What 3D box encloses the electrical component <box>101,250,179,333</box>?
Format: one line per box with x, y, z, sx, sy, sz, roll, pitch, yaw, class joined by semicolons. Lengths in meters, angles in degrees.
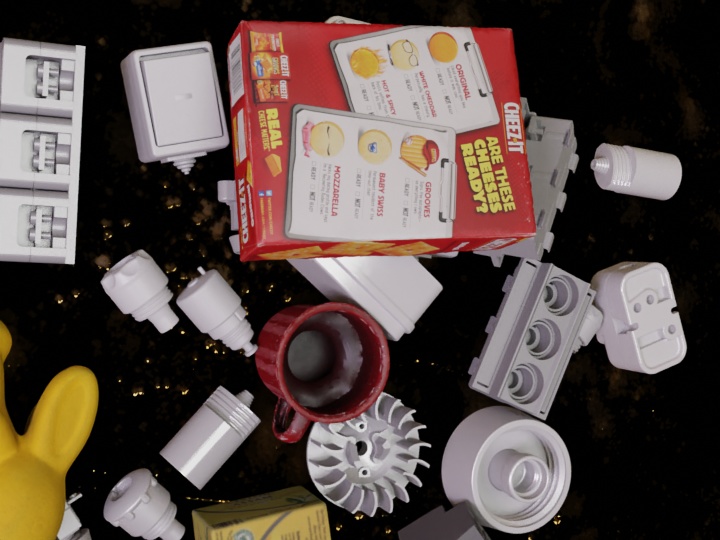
-0.164;0.019;0.821;0.043;0.043;0.062;-41;107;-16;electrical component

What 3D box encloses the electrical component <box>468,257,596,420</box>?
0.145;0.058;0.937;0.079;0.063;0.121;26;82;-21;electrical component

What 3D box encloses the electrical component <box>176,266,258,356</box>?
-0.109;0.036;0.845;0.040;0.040;0.078;-43;107;-15;electrical component

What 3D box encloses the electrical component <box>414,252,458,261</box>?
0.050;-0.048;0.896;0.062;0.061;0.096;9;88;-22;electrical component

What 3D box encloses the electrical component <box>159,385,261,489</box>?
-0.114;0.127;0.845;0.043;0.043;0.081;46;75;-17;electrical component

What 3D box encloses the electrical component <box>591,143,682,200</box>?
0.248;-0.091;0.984;0.081;0.043;0.043;7;89;-22;electrical component

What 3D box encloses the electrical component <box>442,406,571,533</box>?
0.133;0.176;0.937;0.108;0.060;0.108;-1;92;-22;electrical component

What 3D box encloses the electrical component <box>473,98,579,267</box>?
0.139;-0.071;0.907;0.078;0.063;0.121;61;46;-56;electrical component

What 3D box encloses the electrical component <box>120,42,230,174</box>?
-0.139;-0.121;0.816;0.062;0.061;0.096;-13;96;-21;electrical component

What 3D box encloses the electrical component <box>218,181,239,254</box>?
-0.080;-0.041;0.852;0.066;0.048;0.055;0;84;-22;electrical component

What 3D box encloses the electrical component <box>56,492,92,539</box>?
-0.231;0.193;0.799;0.066;0.048;0.055;-33;96;-18;electrical component

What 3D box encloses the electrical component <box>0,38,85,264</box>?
-0.236;-0.081;0.763;0.062;0.089;0.150;3;91;-22;electrical component

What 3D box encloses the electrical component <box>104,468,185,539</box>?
-0.162;0.187;0.827;0.048;0.048;0.062;-49;114;-14;electrical component

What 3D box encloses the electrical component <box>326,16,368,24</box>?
-0.005;-0.141;0.872;0.078;0.057;0.113;9;89;-22;electrical component

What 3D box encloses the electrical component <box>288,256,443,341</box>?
0.000;0.000;0.867;0.113;0.078;0.057;44;76;-17;electrical component

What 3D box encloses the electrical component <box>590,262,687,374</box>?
0.250;0.042;0.981;0.054;0.059;0.095;-19;99;-21;electrical component

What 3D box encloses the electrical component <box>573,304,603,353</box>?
0.191;0.058;0.971;0.035;0.035;0.061;39;80;-19;electrical component
